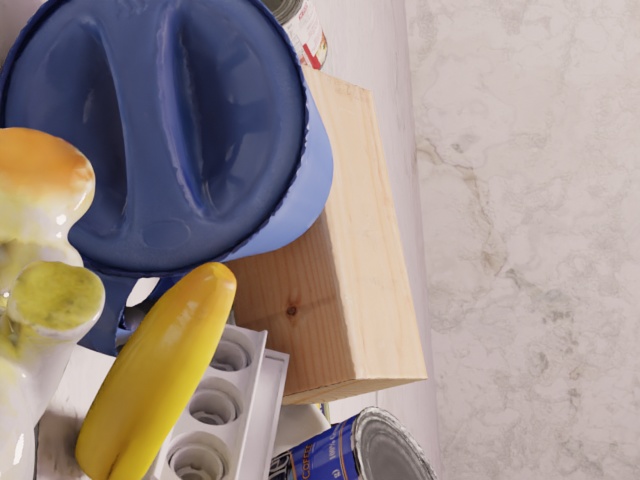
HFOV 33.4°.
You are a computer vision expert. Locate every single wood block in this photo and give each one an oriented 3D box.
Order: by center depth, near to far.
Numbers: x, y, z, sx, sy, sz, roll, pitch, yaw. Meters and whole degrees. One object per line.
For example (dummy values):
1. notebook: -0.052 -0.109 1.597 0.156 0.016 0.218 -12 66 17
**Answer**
1. wood block: -0.005 0.001 0.718 0.090 0.091 0.206 10 66 -53

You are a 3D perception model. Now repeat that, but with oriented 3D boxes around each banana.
1. banana: -0.080 0.072 0.476 0.069 0.037 0.198 -63 -177 -29

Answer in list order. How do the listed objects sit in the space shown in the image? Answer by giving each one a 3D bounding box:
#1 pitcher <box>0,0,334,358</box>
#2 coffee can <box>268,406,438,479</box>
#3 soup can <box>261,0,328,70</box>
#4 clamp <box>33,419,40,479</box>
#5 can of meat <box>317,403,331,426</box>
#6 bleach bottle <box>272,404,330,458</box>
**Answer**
1. pitcher: -0.061 -0.037 0.549 0.145 0.149 0.242 62 5 5
2. coffee can: -0.005 0.177 0.646 0.102 0.140 0.103 47 24 -29
3. soup can: -0.035 -0.176 0.870 0.102 0.068 0.068 58 31 -70
4. clamp: -0.117 0.160 0.397 0.164 0.036 0.210 80 12 -49
5. can of meat: -0.026 0.171 0.871 0.084 0.057 0.102 -56 142 -70
6. bleach bottle: -0.024 0.235 0.791 0.103 0.068 0.251 -136 -143 -61
